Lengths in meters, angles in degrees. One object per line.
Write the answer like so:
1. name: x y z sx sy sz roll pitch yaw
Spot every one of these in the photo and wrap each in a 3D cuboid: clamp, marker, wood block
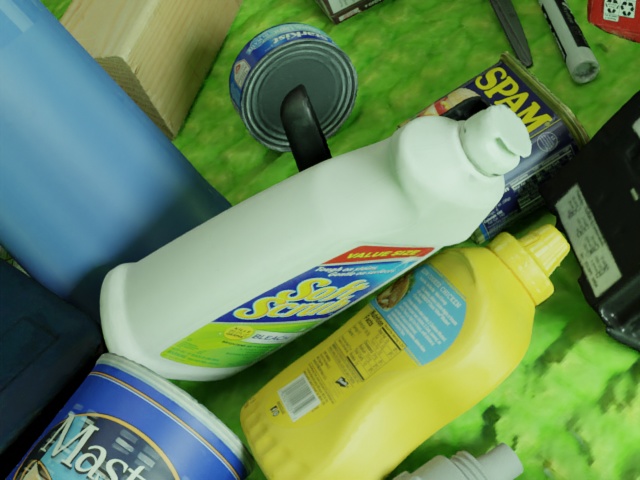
1. clamp: 0.007 -0.031 0.605 0.172 0.120 0.039 -51 37 44
2. marker: 0.165 -0.151 0.731 0.020 0.020 0.121 -19 44 11
3. wood block: -0.136 -0.183 0.870 0.090 0.090 0.206 0 50 27

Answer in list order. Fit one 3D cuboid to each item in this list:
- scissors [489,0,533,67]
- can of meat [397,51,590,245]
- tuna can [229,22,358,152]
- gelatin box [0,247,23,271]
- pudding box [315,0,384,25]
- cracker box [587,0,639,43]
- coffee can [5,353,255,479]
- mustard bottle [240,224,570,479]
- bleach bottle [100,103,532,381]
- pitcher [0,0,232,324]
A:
1. scissors: 0.106 -0.203 0.787 0.096 0.016 0.201 11 49 -6
2. can of meat: 0.106 -0.056 0.650 0.084 0.057 0.102 -32 43 2
3. tuna can: -0.019 -0.106 0.740 0.086 0.086 0.034 -31 41 -2
4. gelatin box: -0.225 0.027 0.768 0.089 0.030 0.073 -18 46 14
5. pudding box: 0.027 -0.230 0.863 0.090 0.039 0.113 -28 44 1
6. cracker box: 0.263 -0.128 0.544 0.164 0.072 0.213 22 24 40
7. coffee can: -0.114 0.144 0.548 0.103 0.102 0.140 17 61 38
8. mustard bottle: 0.050 0.059 0.552 0.191 0.058 0.096 -40 25 1
9. bleach bottle: -0.004 0.001 0.556 0.251 0.102 0.068 -32 58 37
10. pitcher: -0.169 -0.059 0.663 0.149 0.242 0.145 5 55 40
